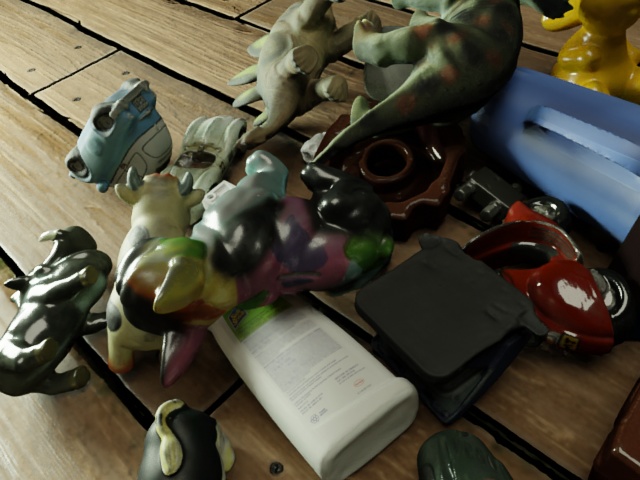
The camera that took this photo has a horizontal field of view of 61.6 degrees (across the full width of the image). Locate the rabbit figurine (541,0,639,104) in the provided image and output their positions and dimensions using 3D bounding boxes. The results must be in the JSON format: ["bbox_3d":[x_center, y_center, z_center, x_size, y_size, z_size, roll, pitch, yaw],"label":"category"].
[{"bbox_3d":[0.360,-0.257,0.678,0.122,0.173,0.162,-11,51,3],"label":"rabbit figurine"}]

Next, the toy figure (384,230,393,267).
[{"bbox_3d":[-0.001,-0.004,0.569,0.155,0.064,0.058,8,43,19],"label":"toy figure"}]

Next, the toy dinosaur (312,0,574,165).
[{"bbox_3d":[0.148,-0.205,0.578,0.192,0.131,0.405,11,64,32],"label":"toy dinosaur"}]

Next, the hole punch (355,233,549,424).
[{"bbox_3d":[0.106,0.075,0.457,0.116,0.092,0.142,-31,44,-16],"label":"hole punch"}]

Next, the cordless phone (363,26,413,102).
[{"bbox_3d":[0.114,-0.191,0.726,0.147,0.088,0.184,17,71,22],"label":"cordless phone"}]

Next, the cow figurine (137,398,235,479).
[{"bbox_3d":[-0.095,0.202,0.372,0.068,0.098,0.167,-6,47,-6],"label":"cow figurine"}]

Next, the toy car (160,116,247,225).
[{"bbox_3d":[-0.150,-0.097,0.681,0.074,0.056,0.202,5,49,13],"label":"toy car"}]

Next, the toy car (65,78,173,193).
[{"bbox_3d":[-0.240,-0.120,0.680,0.103,0.161,0.109,40,42,-16],"label":"toy car"}]

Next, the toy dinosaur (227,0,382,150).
[{"bbox_3d":[-0.024,-0.271,0.741,0.199,0.105,0.471,-15,39,41],"label":"toy dinosaur"}]

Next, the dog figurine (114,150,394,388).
[{"bbox_3d":[-0.050,0.024,0.437,0.192,0.108,0.219,16,36,13],"label":"dog figurine"}]

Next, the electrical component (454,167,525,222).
[{"bbox_3d":[0.191,-0.054,0.599,0.063,0.021,0.094,43,49,17],"label":"electrical component"}]

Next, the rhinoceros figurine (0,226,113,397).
[{"bbox_3d":[-0.266,0.067,0.544,0.112,0.073,0.190,-8,48,16],"label":"rhinoceros figurine"}]

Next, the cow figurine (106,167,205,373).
[{"bbox_3d":[-0.163,0.016,0.526,0.085,0.127,0.195,6,46,-14],"label":"cow figurine"}]

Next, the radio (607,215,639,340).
[{"bbox_3d":[0.377,0.026,0.441,0.230,0.131,0.073,0,49,8],"label":"radio"}]

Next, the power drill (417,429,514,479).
[{"bbox_3d":[0.049,0.222,0.317,0.207,0.085,0.232,-13,30,9],"label":"power drill"}]

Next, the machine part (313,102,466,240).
[{"bbox_3d":[0.078,-0.082,0.621,0.179,0.056,0.179,-6,57,9],"label":"machine part"}]

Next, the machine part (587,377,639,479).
[{"bbox_3d":[0.305,0.166,0.355,0.202,0.087,0.201,30,58,32],"label":"machine part"}]

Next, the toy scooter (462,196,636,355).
[{"bbox_3d":[0.190,0.033,0.502,0.135,0.075,0.184,-10,44,0],"label":"toy scooter"}]
